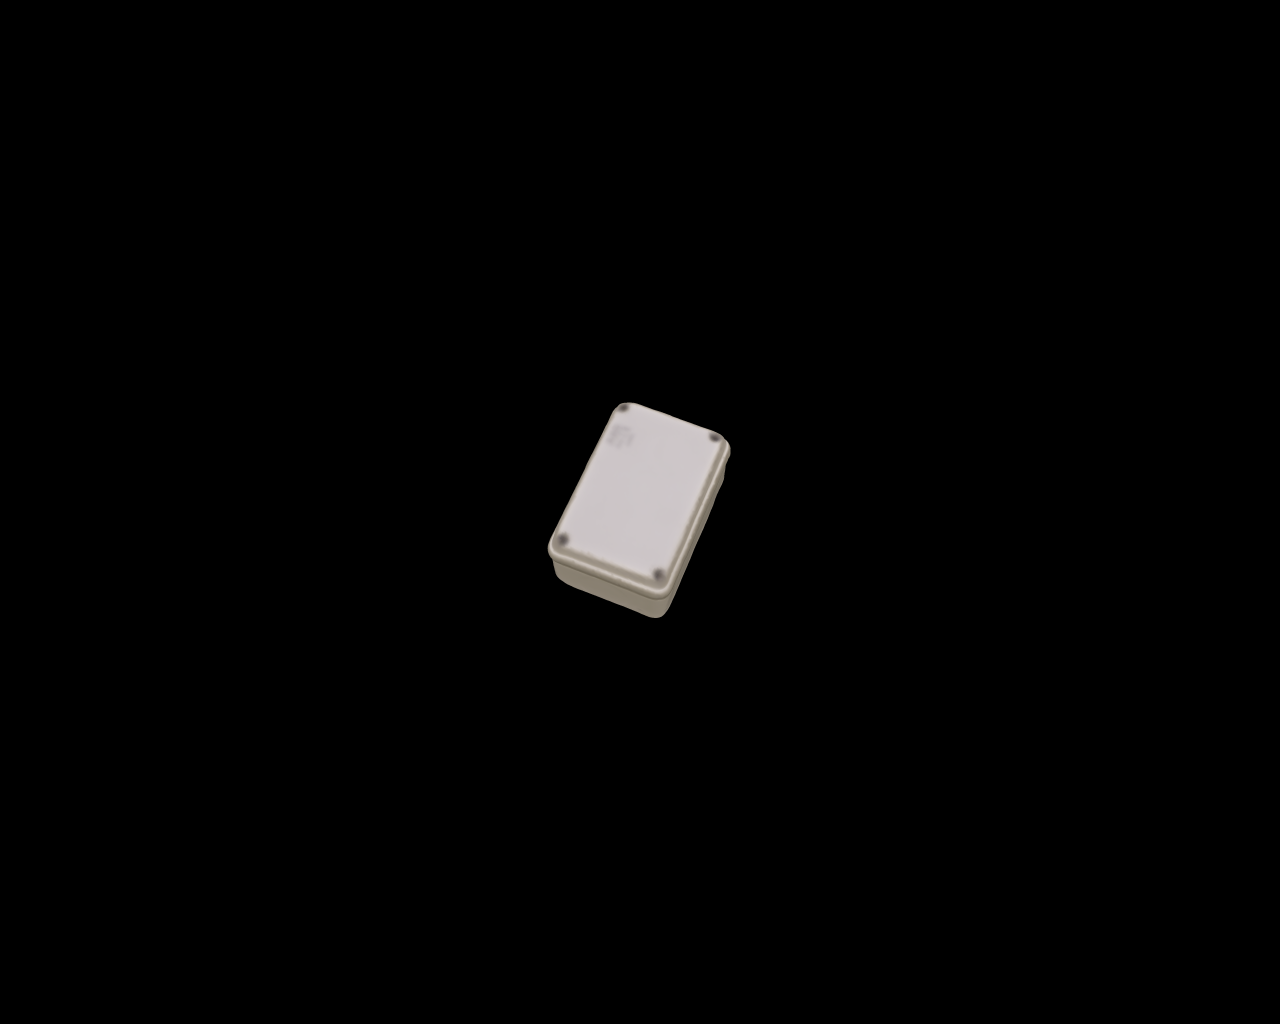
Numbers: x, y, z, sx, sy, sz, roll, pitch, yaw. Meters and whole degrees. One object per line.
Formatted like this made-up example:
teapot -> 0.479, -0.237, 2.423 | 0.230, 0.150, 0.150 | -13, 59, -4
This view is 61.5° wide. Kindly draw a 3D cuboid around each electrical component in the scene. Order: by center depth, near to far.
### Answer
electrical component -> 0.001, -0.003, 0.650 | 0.078, 0.113, 0.057 | 20, -24, 9
